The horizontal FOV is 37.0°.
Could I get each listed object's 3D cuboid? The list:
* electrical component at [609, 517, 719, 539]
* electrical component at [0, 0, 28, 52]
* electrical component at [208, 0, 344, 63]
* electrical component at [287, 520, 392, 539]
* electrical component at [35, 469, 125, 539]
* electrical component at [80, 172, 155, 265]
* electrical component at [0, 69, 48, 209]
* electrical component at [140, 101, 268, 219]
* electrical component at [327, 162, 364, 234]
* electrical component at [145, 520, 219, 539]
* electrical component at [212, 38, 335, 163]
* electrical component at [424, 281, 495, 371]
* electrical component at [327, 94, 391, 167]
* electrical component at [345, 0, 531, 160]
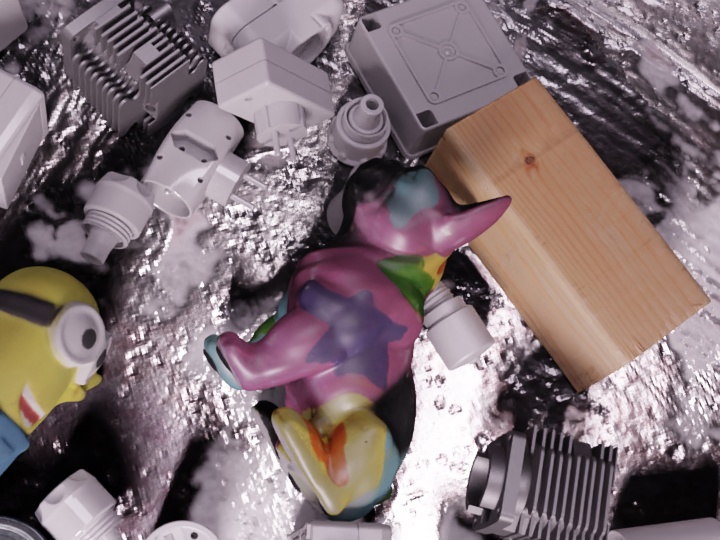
[{"bbox_3d":[0.218,0.216,0.746,0.077,0.044,0.079,-3,70,-14],"label":"electrical component"},{"bbox_3d":[-0.287,-0.183,0.753,0.048,0.099,0.099,34,65,15],"label":"electrical component"},{"bbox_3d":[-0.061,-0.187,0.830,0.095,0.053,0.059,-40,83,-23],"label":"electrical component"},{"bbox_3d":[-0.010,0.192,0.674,0.061,0.096,0.061,5,70,-12],"label":"electrical component"},{"bbox_3d":[-0.170,0.161,0.679,0.062,0.043,0.043,45,67,5],"label":"electrical component"},{"bbox_3d":[-0.174,-0.034,0.751,0.043,0.043,0.062,25,67,-3],"label":"electrical component"},{"bbox_3d":[-0.254,-0.095,0.746,0.061,0.061,0.096,27,66,-2],"label":"electrical component"},{"bbox_3d":[-0.106,-0.071,0.781,0.079,0.043,0.077,30,66,-1],"label":"electrical component"},{"bbox_3d":[0.003,-0.051,0.787,0.044,0.065,0.044,4,68,-11],"label":"electrical component"},{"bbox_3d":[-0.114,0.189,0.679,0.055,0.047,0.055,4,69,-11],"label":"electrical component"},{"bbox_3d":[-0.059,-0.115,0.783,0.083,0.047,0.075,16,59,-55],"label":"electrical component"},{"bbox_3d":[0.065,0.037,0.781,0.040,0.040,0.078,-28,78,-21],"label":"electrical component"},{"bbox_3d":[0.003,-0.110,0.811,0.048,0.062,0.048,4,68,-11],"label":"electrical component"},{"bbox_3d":[0.062,-0.157,0.845,0.109,0.056,0.108,-24,77,-20],"label":"electrical component"}]
